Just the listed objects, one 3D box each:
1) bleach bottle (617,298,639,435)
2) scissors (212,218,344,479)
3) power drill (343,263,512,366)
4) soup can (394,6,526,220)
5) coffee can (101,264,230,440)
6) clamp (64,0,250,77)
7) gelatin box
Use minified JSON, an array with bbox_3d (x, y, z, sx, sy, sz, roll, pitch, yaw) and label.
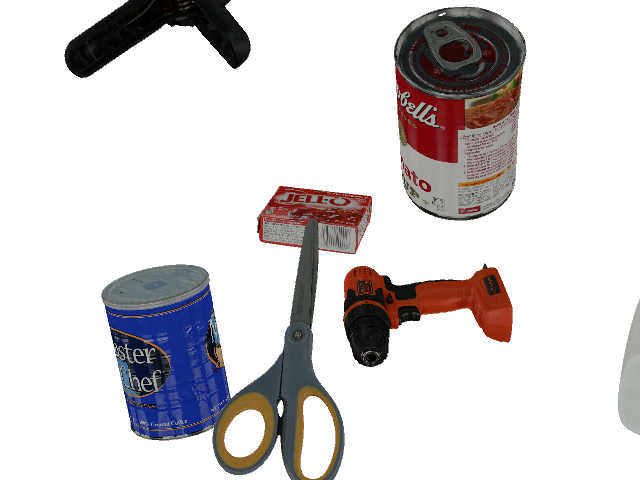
[{"bbox_3d":[0.275,0.062,0.756,0.103,0.068,0.250,11,22,20],"label":"bleach bottle"},{"bbox_3d":[-0.033,0.078,0.733,0.096,0.202,0.016,-12,-32,1],"label":"scissors"},{"bbox_3d":[0.119,0.082,1.213,0.187,0.057,0.184,-1,27,-1],"label":"power drill"},{"bbox_3d":[0.077,-0.068,0.589,0.068,0.068,0.102,0,-38,7],"label":"soup can"},{"bbox_3d":[-0.146,0.106,1.028,0.103,0.140,0.103,-8,17,2],"label":"coffee can"},{"bbox_3d":[-0.087,-0.162,0.723,0.120,0.039,0.171,9,46,13],"label":"clamp"},{"bbox_3d":[-0.004,-0.020,0.947,0.089,0.030,0.073,8,25,11],"label":"gelatin box"}]
